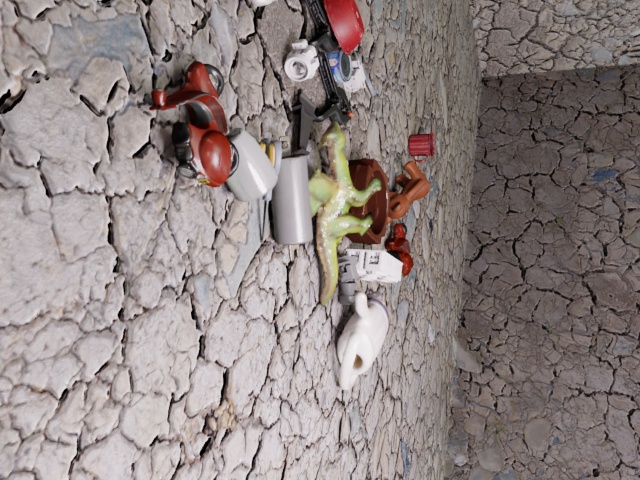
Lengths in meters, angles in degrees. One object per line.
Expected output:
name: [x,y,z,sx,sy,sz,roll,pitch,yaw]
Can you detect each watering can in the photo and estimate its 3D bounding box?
watering can: [0.112,0.224,1.308,0.228,0.104,0.340,-48,152,-53]

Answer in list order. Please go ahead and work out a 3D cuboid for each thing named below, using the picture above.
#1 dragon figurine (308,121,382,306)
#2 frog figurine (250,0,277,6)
dragon figurine: [0.003,-0.057,1.138,0.241,0.123,0.411,18,87,-46]
frog figurine: [-0.107,-0.472,0.880,0.161,0.123,0.136,-129,-157,-72]
